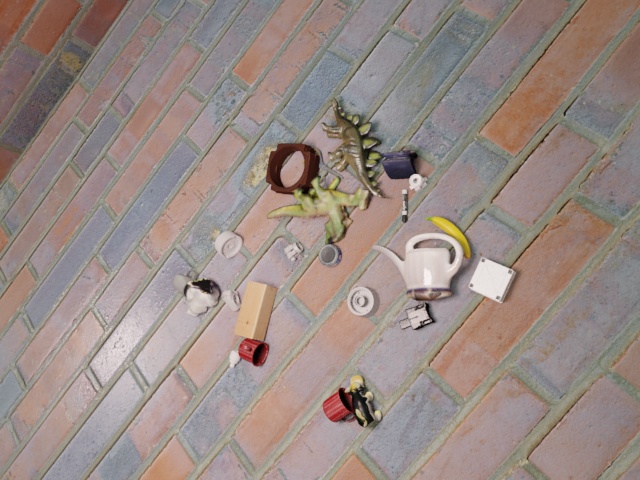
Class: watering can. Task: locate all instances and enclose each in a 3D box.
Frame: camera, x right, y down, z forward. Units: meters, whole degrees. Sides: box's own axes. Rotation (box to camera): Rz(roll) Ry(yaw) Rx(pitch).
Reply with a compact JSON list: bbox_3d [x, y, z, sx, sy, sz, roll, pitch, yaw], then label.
[{"bbox_3d":[0.324,0.093,1.739,0.346,0.103,0.227,-9,74,39],"label":"watering can"}]

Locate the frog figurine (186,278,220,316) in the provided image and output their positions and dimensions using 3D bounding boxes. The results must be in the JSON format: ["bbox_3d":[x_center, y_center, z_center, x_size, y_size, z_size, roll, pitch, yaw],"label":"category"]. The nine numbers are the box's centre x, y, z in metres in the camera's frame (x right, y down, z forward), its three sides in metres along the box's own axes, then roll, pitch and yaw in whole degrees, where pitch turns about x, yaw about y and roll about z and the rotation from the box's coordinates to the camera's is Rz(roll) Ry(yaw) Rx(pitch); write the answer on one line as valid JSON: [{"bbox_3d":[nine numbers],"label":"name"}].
[{"bbox_3d":[-0.482,0.241,2.112,0.137,0.125,0.156,14,121,4],"label":"frog figurine"}]

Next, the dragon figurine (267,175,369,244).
[{"bbox_3d":[0.006,-0.098,1.951,0.407,0.122,0.246,-32,73,17],"label":"dragon figurine"}]
